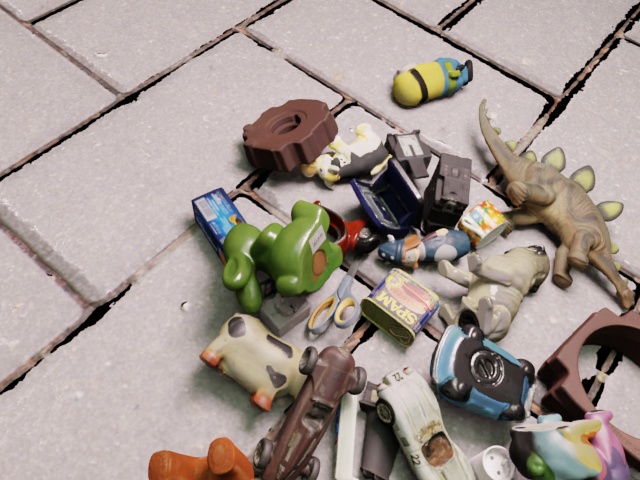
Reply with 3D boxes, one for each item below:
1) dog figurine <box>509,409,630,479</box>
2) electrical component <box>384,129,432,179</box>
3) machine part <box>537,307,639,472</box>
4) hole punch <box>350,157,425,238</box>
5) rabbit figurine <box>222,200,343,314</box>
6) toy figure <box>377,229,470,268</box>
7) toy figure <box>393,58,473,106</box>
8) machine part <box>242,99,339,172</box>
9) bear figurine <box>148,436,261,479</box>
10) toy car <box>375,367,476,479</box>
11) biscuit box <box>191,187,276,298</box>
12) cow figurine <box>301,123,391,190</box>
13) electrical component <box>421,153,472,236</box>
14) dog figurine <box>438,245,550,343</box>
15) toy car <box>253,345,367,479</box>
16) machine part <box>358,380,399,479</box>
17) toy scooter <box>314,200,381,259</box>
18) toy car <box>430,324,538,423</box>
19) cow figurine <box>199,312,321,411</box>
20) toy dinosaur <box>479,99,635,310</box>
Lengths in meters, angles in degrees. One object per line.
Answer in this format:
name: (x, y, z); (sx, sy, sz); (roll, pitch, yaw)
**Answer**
dog figurine: (0.336, 0.331, 0.671); (0.191, 0.108, 0.219); (4, 67, -45)
electrical component: (0.175, -0.155, 1.033); (0.075, 0.047, 0.119); (-12, 59, -13)
machine part: (0.448, 0.219, 0.796); (0.201, 0.087, 0.202); (-34, 68, -24)
hole punch: (0.117, -0.063, 0.932); (0.092, 0.115, 0.142); (-31, 65, -3)
rabbit figurine: (-0.074, 0.030, 0.787); (0.170, 0.121, 0.159); (9, 56, 33)
toy figure: (0.176, 0.015, 0.911); (0.154, 0.058, 0.064); (-9, 95, -11)
toy figure: (0.240, -0.338, 1.140); (0.180, 0.082, 0.089); (-10, 57, -15)
machine part: (-0.057, -0.197, 0.994); (0.179, 0.056, 0.179); (-13, 40, 11)
bear figurine: (-0.130, 0.352, 0.632); (0.120, 0.131, 0.196); (-14, 52, 13)
toy car: (0.142, 0.269, 0.722); (0.073, 0.056, 0.201); (-19, 78, -36)
biscuit box: (-0.141, 0.006, 0.889); (0.059, 0.062, 0.203); (-27, 63, -20)
cow figurine: (0.050, -0.143, 1.005); (0.167, 0.068, 0.098); (-31, 71, -22)
electrical component: (0.223, -0.085, 0.954); (0.058, 0.114, 0.134); (14, 55, -1)
dog figurine: (0.303, 0.093, 0.866); (0.190, 0.121, 0.172); (0, 89, -25)
toy car: (-0.013, 0.235, 0.707); (0.089, 0.053, 0.202); (28, 88, -17)
machine part: (0.087, 0.271, 0.756); (0.084, 0.039, 0.139); (16, 55, -5)
toy scooter: (-0.002, -0.003, 0.903); (0.184, 0.075, 0.135); (-31, 61, -23)
toy car: (0.223, 0.197, 0.776); (0.162, 0.103, 0.109); (27, 64, -6)
cow figurine: (-0.060, 0.178, 0.768); (0.195, 0.085, 0.127); (38, 72, 1)
toy dinosaur: (0.413, -0.077, 0.980); (0.198, 0.105, 0.471); (-26, 72, -29)
